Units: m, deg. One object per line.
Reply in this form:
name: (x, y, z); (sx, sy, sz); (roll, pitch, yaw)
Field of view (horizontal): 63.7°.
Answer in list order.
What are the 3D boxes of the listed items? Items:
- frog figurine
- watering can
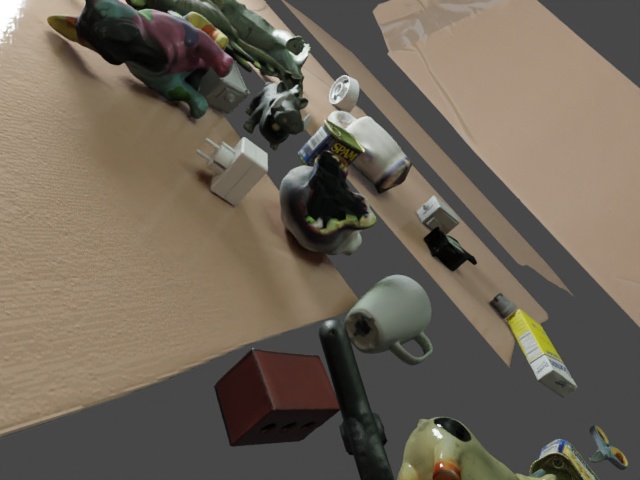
frog figurine: (0.002, -0.036, 0.724); (0.137, 0.124, 0.158); (37, -15, 0)
watering can: (0.125, -0.221, 1.221); (0.225, 0.103, 0.351); (48, 22, 4)
